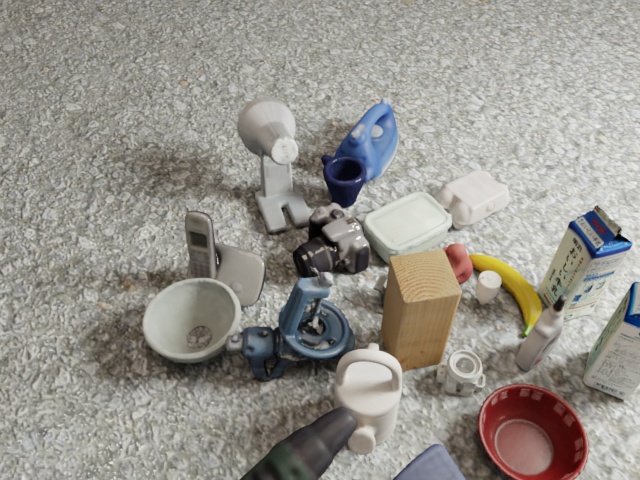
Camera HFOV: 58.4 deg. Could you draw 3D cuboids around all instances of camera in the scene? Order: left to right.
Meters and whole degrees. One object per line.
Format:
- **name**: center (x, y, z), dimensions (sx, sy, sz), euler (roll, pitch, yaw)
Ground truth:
- **camera**: center (0.010, 0.004, 1.110), dimensions (0.137, 0.101, 0.142), euler (-25, 52, -20)

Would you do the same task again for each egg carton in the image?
- **egg carton**: center (0.321, -0.085, 1.207), dimensions (0.150, 0.069, 0.107), euler (-27, 53, -22)

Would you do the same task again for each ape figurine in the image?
- **ape figurine**: center (0.253, 0.040, 1.081), dimensions (0.076, 0.092, 0.078), euler (14, 50, 13)

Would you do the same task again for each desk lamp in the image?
- **desk lamp**: center (-0.088, -0.161, 1.183), dimensions (0.118, 0.214, 0.203), euler (-15, 50, -13)

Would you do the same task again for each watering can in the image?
- **watering can**: center (0.072, 0.228, 0.846), dimensions (0.101, 0.194, 0.172), euler (-10, 49, -8)

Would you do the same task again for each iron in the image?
- **iron**: center (0.121, -0.250, 1.309), dimensions (0.118, 0.141, 0.259), euler (21, 52, 18)

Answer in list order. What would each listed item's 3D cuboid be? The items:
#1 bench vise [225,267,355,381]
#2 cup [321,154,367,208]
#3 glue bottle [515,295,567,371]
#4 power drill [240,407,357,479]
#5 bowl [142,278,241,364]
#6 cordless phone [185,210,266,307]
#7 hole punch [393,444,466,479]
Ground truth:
- **bench vise**: center (-0.041, 0.142, 0.906), dimensions (0.208, 0.220, 0.121), euler (-23, 52, -19)
- **cup**: center (0.043, -0.124, 1.227), dimensions (0.092, 0.095, 0.117), euler (-33, 56, -25)
- **glue bottle**: center (0.369, 0.145, 0.932), dimensions (0.078, 0.173, 0.037), euler (-34, 56, -26)
- **power drill**: center (-0.045, 0.330, 0.746), dimensions (0.230, 0.208, 0.075), euler (-32, 55, -25)
- **bowl**: center (-0.217, 0.152, 0.997), dimensions (0.167, 0.075, 0.167), euler (0, 48, 0)
- **cordless phone**: center (-0.174, 0.031, 1.031), dimensions (0.147, 0.185, 0.094), euler (10, 49, 9)
- **hole punch**: center (0.158, 0.357, 0.799), dimensions (0.109, 0.091, 0.100), euler (-31, 55, -24)
